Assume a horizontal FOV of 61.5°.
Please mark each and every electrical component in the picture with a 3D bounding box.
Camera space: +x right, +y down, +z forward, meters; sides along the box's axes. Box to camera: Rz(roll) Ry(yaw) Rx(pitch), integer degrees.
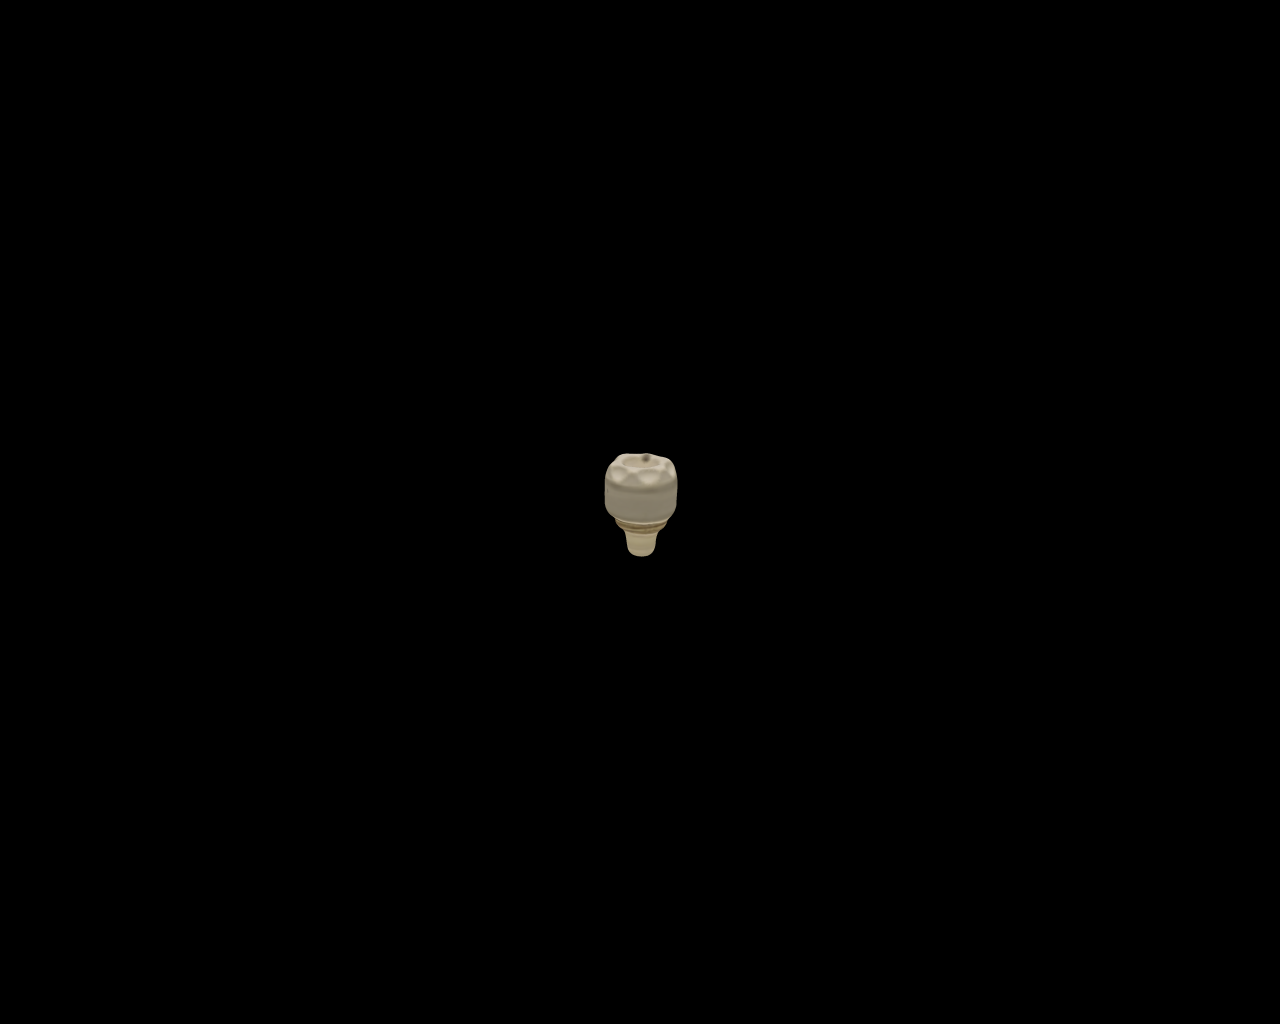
[{"bbox_3d":[0.001,-0.003,0.650,0.043,0.062,0.043,0,21,0],"label":"electrical component"}]
